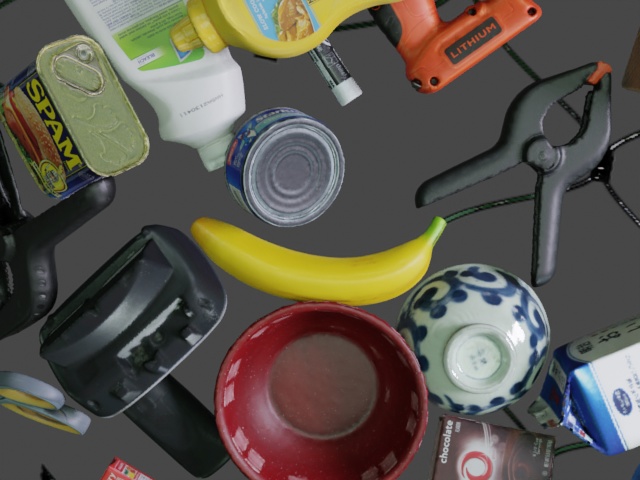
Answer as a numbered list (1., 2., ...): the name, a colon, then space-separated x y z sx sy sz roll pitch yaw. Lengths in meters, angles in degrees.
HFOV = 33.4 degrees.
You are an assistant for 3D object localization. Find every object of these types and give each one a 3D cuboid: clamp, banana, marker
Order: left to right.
1. clamp: -0.230 -0.013 0.789 0.165 0.036 0.210 43 130 21
2. marker: -0.008 -0.156 0.798 0.020 0.020 0.121 -33 96 7
3. banana: -0.002 0.017 0.817 0.198 0.037 0.069 1 62 0
4. clamp: 0.152 -0.063 0.796 0.120 0.039 0.171 25 93 -7

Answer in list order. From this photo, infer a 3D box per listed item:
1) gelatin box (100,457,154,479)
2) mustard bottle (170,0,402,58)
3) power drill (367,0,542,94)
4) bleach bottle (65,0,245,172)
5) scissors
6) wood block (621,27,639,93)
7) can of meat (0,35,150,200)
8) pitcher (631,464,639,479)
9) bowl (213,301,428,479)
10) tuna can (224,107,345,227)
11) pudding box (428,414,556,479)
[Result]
1. gelatin box: -0.158 0.232 0.861 0.073 0.030 0.089 31 99 -2
2. mustard bottle: -0.016 -0.179 0.725 0.192 0.058 0.096 -25 96 11
3. power drill: 0.076 -0.215 0.767 0.184 0.057 0.187 -36 93 11
4. bleach bottle: -0.133 -0.164 0.782 0.102 0.068 0.251 -25 99 7
5. scissors: -0.274 0.105 0.826 0.201 0.096 0.016 21 63 -2
6. wood block: 0.334 -0.121 0.752 0.206 0.091 0.090 16 100 0
7. can of meat: -0.184 -0.086 0.780 0.084 0.057 0.102 -19 100 49
8. pitcher: 0.352 0.221 0.779 0.242 0.149 0.145 25 110 -7
9. bowl: 0.001 0.120 0.823 0.162 0.055 0.162 0 99 3
10. tuna can: -0.025 -0.053 0.789 0.086 0.034 0.086 -10 112 -25
11. pudding box: 0.127 0.198 0.821 0.090 0.039 0.113 11 75 0
